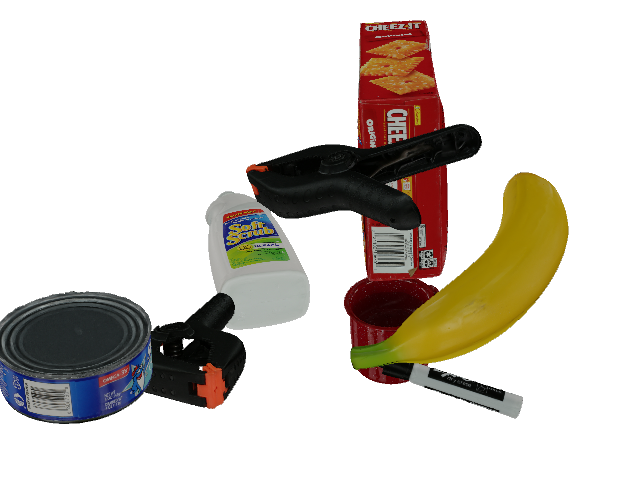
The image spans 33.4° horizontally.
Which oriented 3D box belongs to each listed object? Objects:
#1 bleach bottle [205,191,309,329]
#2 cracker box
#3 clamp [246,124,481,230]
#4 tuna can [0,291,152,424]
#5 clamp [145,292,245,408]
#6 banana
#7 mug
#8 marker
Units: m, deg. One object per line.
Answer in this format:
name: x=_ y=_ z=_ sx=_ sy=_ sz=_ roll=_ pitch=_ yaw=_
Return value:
bleach bottle: x=-0.089 y=0.008 z=1.220 sx=0.102 sy=0.068 sz=0.251 roll=-7 pitch=28 yaw=-14
cracker box: x=0.071 y=-0.087 z=0.944 sx=0.072 sy=0.164 sz=0.213 roll=-2 pitch=27 yaw=5
clamp: x=0.018 y=-0.038 z=0.741 sx=0.172 sy=0.039 sz=0.120 roll=-8 pitch=22 yaw=27
tuna can: x=-0.136 y=0.064 z=0.594 sx=0.086 sy=0.034 sz=0.086 roll=1 pitch=28 yaw=-1
clamp: x=-0.109 y=0.083 z=0.848 sx=0.164 sy=0.036 sz=0.210 roll=-11 pitch=16 yaw=-30
banana: x=0.094 y=0.010 z=0.572 sx=0.070 sy=0.037 sz=0.197 roll=13 pitch=36 yaw=33
mug: x=0.081 y=0.088 z=1.108 sx=0.117 sy=0.081 sz=0.093 roll=-30 pitch=43 yaw=-32
marker: x=0.105 y=0.118 z=0.876 sx=0.121 sy=0.020 sz=0.020 roll=18 pitch=2 yaw=5
